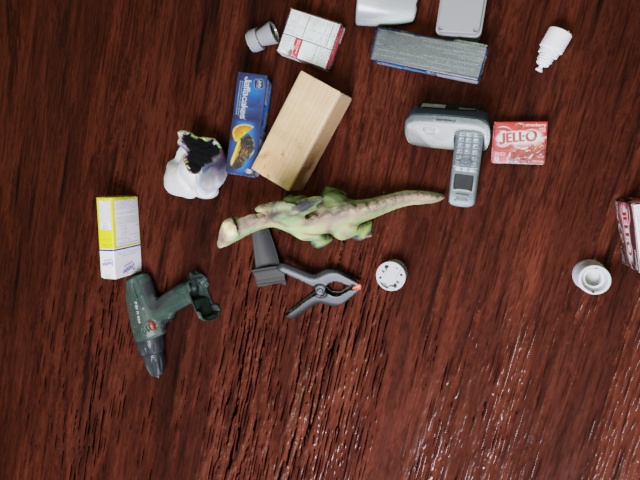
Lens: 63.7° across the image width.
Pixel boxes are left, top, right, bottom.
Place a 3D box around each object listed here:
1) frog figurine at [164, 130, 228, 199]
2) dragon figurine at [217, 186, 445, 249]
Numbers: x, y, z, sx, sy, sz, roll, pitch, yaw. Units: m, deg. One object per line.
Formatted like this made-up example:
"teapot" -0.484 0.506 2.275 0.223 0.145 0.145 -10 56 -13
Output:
"frog figurine" -0.259 -0.138 1.073 0.124 0.139 0.156 -28 -18 -35
"dragon figurine" 0.003 -0.046 0.917 0.408 0.122 0.243 -13 -2 20
